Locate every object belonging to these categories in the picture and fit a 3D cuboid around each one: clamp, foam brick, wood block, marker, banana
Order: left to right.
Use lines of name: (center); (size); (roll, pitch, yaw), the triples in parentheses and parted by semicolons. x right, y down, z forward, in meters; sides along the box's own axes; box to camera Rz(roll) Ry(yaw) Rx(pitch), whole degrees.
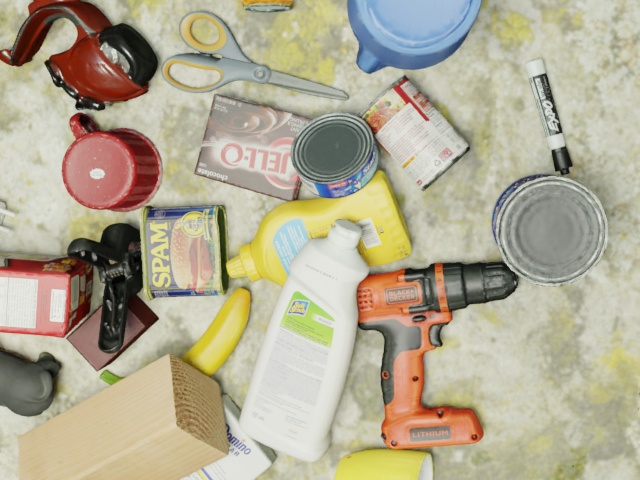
foam brick: (-0.225, 0.096, 1.157); (0.078, 0.053, 0.051); (-42, 88, 8)
clamp: (-0.208, 0.041, 1.095); (0.039, 0.171, 0.120); (-4, 102, 11)
wood block: (-0.207, 0.215, 1.113); (0.206, 0.090, 0.091); (-30, 48, 18)
banana: (-0.146, 0.128, 1.156); (0.198, 0.037, 0.069); (-31, 93, 9)
marker: (0.236, -0.126, 1.096); (0.020, 0.020, 0.121); (-16, 92, 8)

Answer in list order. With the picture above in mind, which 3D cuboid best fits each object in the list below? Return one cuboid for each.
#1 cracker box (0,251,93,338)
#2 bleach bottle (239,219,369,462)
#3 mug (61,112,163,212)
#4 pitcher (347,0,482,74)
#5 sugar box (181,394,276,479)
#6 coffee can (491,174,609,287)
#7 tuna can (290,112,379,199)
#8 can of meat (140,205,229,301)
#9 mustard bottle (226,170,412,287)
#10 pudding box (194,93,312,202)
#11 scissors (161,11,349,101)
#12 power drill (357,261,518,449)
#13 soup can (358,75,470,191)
cracker box: (-0.352, 0.051, 1.097); (0.213, 0.164, 0.072); (4, 95, -4)
bleach bottle: (-0.003, 0.099, 1.089); (0.102, 0.068, 0.251); (22, 112, 7)
mug: (-0.228, -0.084, 1.129); (0.093, 0.081, 0.117); (-29, 90, 9)
pitcher: (0.094, -0.234, 0.993); (0.145, 0.243, 0.149); (-6, 99, 4)
sugar box: (-0.142, 0.258, 1.162); (0.176, 0.048, 0.093); (-39, 86, 6)
coffee can: (0.221, -0.013, 1.045); (0.103, 0.140, 0.103); (1, 94, 8)
tuna can: (0.015, -0.085, 1.074); (0.086, 0.033, 0.086); (-8, 58, 13)
can of meat: (-0.143, 0.012, 1.138); (0.084, 0.057, 0.102); (-2, 94, 6)
mustard bottle: (-0.007, 0.001, 1.114); (0.192, 0.058, 0.096); (-19, 118, 9)
pudding box: (-0.067, -0.098, 1.128); (0.113, 0.039, 0.090); (16, 96, 6)
scissors: (-0.070, -0.195, 1.133); (0.202, 0.016, 0.096); (0, 94, 7)
power drill: (0.122, 0.118, 1.111); (0.184, 0.057, 0.187); (-7, 90, 12)
soup can: (0.096, -0.109, 1.091); (0.068, 0.068, 0.102); (-42, 89, 8)
